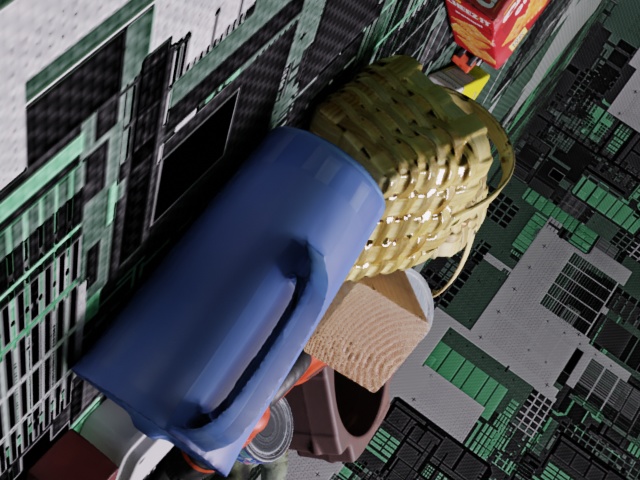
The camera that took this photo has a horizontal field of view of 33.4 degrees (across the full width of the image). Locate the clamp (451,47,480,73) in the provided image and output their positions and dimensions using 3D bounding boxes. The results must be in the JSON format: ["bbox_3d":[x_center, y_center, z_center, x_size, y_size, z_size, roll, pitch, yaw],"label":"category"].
[{"bbox_3d":[0.231,-0.281,1.359,0.171,0.039,0.120,-49,170,-32],"label":"clamp"}]

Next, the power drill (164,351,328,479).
[{"bbox_3d":[-0.068,0.165,1.087,0.187,0.057,0.185,-43,180,-43],"label":"power drill"}]

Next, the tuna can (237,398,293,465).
[{"bbox_3d":[-0.070,0.206,1.185,0.034,0.086,0.086,-12,-157,41],"label":"tuna can"}]

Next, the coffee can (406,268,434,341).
[{"bbox_3d":[0.068,0.095,1.443,0.141,0.103,0.102,-13,-154,46],"label":"coffee can"}]

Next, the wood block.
[{"bbox_3d":[0.031,0.049,1.084,0.090,0.090,0.206,-52,-159,15],"label":"wood block"}]

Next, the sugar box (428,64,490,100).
[{"bbox_3d":[0.156,-0.173,1.356,0.093,0.048,0.176,-58,172,26],"label":"sugar box"}]

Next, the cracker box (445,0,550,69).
[{"bbox_3d":[0.206,-0.282,1.115,0.164,0.072,0.213,-55,171,3],"label":"cracker box"}]

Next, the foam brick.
[{"bbox_3d":[-0.203,0.202,0.858,0.051,0.053,0.078,-45,167,-43],"label":"foam brick"}]

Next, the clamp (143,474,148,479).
[{"bbox_3d":[-0.163,0.203,1.130,0.209,0.036,0.165,-49,177,-35],"label":"clamp"}]

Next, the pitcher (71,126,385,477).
[{"bbox_3d":[-0.052,0.040,0.770,0.242,0.149,0.145,-55,161,-14],"label":"pitcher"}]
